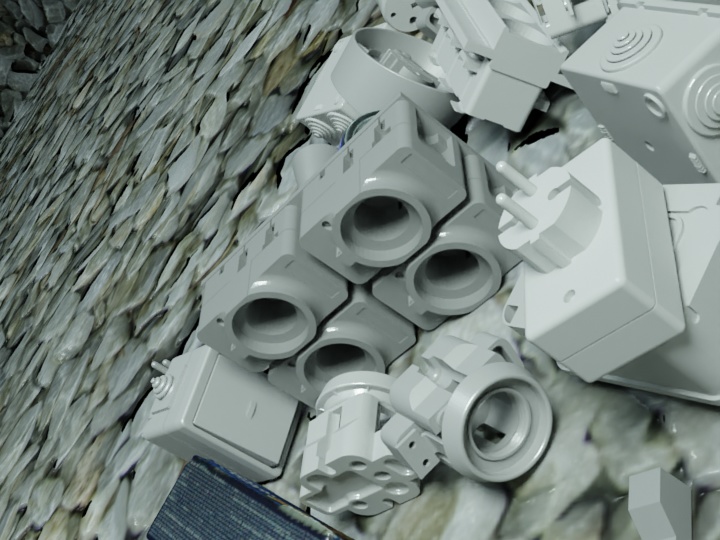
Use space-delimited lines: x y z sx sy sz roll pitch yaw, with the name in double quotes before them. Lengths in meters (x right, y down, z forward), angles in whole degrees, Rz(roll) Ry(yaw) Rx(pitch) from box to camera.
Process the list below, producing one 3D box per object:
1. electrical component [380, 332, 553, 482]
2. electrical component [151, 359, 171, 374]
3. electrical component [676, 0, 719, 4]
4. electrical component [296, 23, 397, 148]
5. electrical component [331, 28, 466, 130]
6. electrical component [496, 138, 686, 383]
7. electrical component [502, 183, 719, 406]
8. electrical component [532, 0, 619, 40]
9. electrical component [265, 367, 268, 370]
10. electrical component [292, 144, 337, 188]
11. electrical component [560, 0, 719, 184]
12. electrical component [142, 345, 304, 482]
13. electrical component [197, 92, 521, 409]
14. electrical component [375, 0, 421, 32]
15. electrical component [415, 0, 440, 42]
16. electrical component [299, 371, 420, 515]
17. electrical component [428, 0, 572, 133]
"electrical component" 0.055 0.068 0.518 0.078 0.058 0.057 -43 24 -14
"electrical component" -0.114 0.084 0.774 0.066 0.077 0.047 -14 47 54
"electrical component" 0.193 -0.196 0.589 0.061 0.062 0.096 -30 36 43
"electrical component" 0.000 -0.150 0.885 0.100 0.048 0.099 2 61 61
"electrical component" 0.032 -0.132 0.758 0.064 0.099 0.099 -52 25 22
"electrical component" 0.080 -0.014 0.417 0.047 0.076 0.083 -37 31 35
"electrical component" 0.127 0.010 0.466 0.113 0.057 0.078 6 65 62
"electrical component" 0.137 -0.169 0.641 0.064 0.042 0.081 -16 19 20
"electrical component" -0.078 0.032 0.802 0.080 0.051 0.080 -41 29 29
"electrical component" -0.032 -0.063 0.848 0.044 0.044 0.065 -39 35 32
"electrical component" 0.146 -0.071 0.482 0.048 0.099 0.100 -43 25 -3
"electrical component" -0.091 0.092 0.702 0.061 0.096 0.061 -23 41 48
"electrical component" 0.000 0.000 0.641 0.186 0.105 0.060 -41 29 29
"electrical component" 0.037 -0.233 0.924 0.045 0.045 0.055 -46 27 19
"electrical component" 0.081 -0.211 0.807 0.078 0.058 0.057 -59 23 -7
"electrical component" 0.002 0.093 0.585 0.078 0.058 0.057 -34 36 38
"electrical component" 0.086 -0.143 0.702 0.121 0.079 0.063 -103 34 -57
